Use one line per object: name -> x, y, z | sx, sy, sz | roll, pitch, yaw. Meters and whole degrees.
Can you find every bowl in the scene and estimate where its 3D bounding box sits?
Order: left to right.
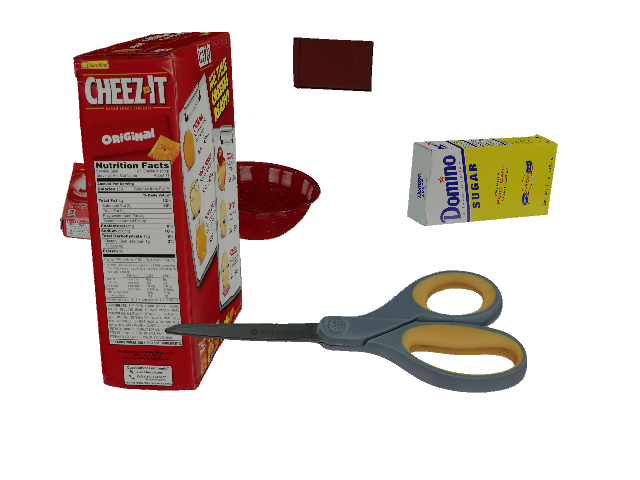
bowl -> -0.083, -0.044, 1.315 | 0.162, 0.055, 0.162 | 4, 25, -2

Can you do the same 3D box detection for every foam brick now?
foam brick -> 0.012, -0.180, 1.092 | 0.078, 0.051, 0.053 | 2, 11, -6

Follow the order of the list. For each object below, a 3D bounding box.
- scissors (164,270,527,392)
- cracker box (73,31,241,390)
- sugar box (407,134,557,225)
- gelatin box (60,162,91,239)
scissors -> 0.021, 0.042, 0.619 | 0.202, 0.016, 0.096 | 11, 41, 10
cracker box -> -0.104, -0.027, 0.723 | 0.072, 0.214, 0.164 | 0, 15, 7
sugar box -> 0.190, -0.071, 1.252 | 0.176, 0.093, 0.048 | -7, 22, -27
gelatin box -> -0.188, -0.034, 0.980 | 0.089, 0.073, 0.030 | 6, -43, -6
